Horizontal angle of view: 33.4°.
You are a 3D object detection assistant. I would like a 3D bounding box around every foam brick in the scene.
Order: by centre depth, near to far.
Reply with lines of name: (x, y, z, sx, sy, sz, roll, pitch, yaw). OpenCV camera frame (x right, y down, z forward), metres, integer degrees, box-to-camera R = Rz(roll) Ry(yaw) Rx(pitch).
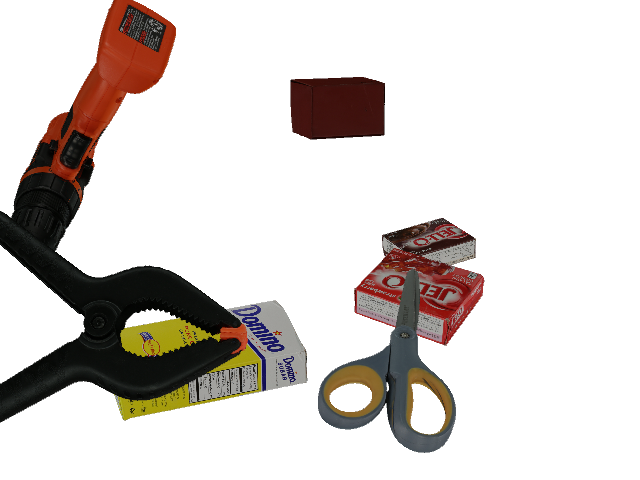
foam brick: (0.016, -0.126, 1.011, 0.078, 0.051, 0.053, -5, 17, -22)

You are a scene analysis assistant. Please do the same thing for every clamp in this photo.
clamp: (-0.157, 0.052, 0.743, 0.210, 0.164, 0.036, -3, -18, -3)

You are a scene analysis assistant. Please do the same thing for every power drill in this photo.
power drill: (-0.189, -0.091, 0.862, 0.057, 0.188, 0.184, 28, 33, -21)

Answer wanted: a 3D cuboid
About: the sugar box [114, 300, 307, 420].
sugar box: (-0.109, 0.109, 0.998, 0.176, 0.048, 0.093, -12, 33, -15)

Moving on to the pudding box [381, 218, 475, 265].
pudding box: (0.162, 0.009, 1.594, 0.113, 0.039, 0.090, -18, 28, -21)

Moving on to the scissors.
scissors: (0.039, 0.073, 0.730, 0.096, 0.016, 0.202, 1, 30, -8)

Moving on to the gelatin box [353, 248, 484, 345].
gelatin box: (0.084, 0.045, 0.908, 0.089, 0.030, 0.073, 18, 37, 26)
